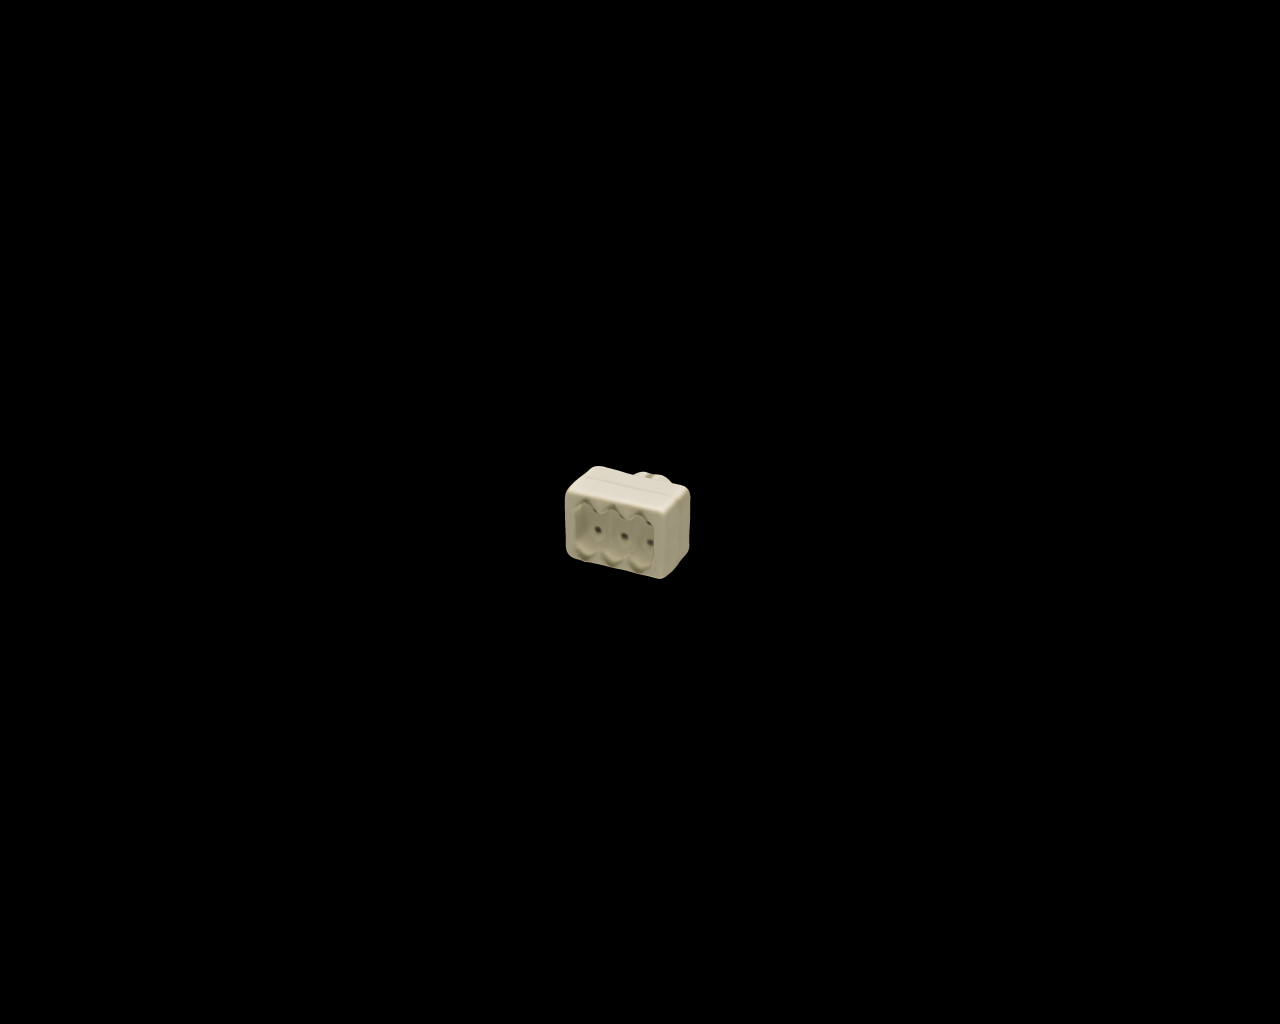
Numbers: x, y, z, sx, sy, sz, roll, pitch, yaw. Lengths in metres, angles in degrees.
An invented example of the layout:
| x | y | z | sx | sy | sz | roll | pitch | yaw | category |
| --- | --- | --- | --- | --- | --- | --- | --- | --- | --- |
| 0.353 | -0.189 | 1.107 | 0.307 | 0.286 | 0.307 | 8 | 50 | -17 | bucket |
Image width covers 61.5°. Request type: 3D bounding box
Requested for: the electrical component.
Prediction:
| x | y | z | sx | sy | sz | roll | pitch | yaw | category |
| --- | --- | --- | --- | --- | --- | --- | --- | --- | --- |
| 0.001 | -0.003 | 0.650 | 0.066 | 0.047 | 0.077 | 13 | 32 | 22 | electrical component |
